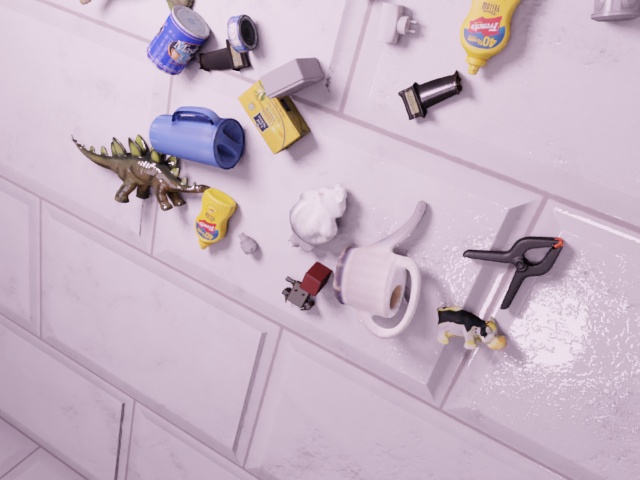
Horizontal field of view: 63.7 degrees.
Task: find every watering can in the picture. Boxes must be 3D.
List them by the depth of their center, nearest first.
[{"bbox_3d":[0.149,0.063,1.270,0.225,0.104,0.347,11,94,32],"label":"watering can"}]

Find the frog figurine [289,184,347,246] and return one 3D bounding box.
[{"bbox_3d":[0.004,-0.065,1.285,0.157,0.123,0.139,-34,73,44],"label":"frog figurine"}]

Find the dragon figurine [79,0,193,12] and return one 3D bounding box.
[{"bbox_3d":[-0.426,-0.661,1.283,0.404,0.124,0.242,-37,99,34],"label":"dragon figurine"}]
